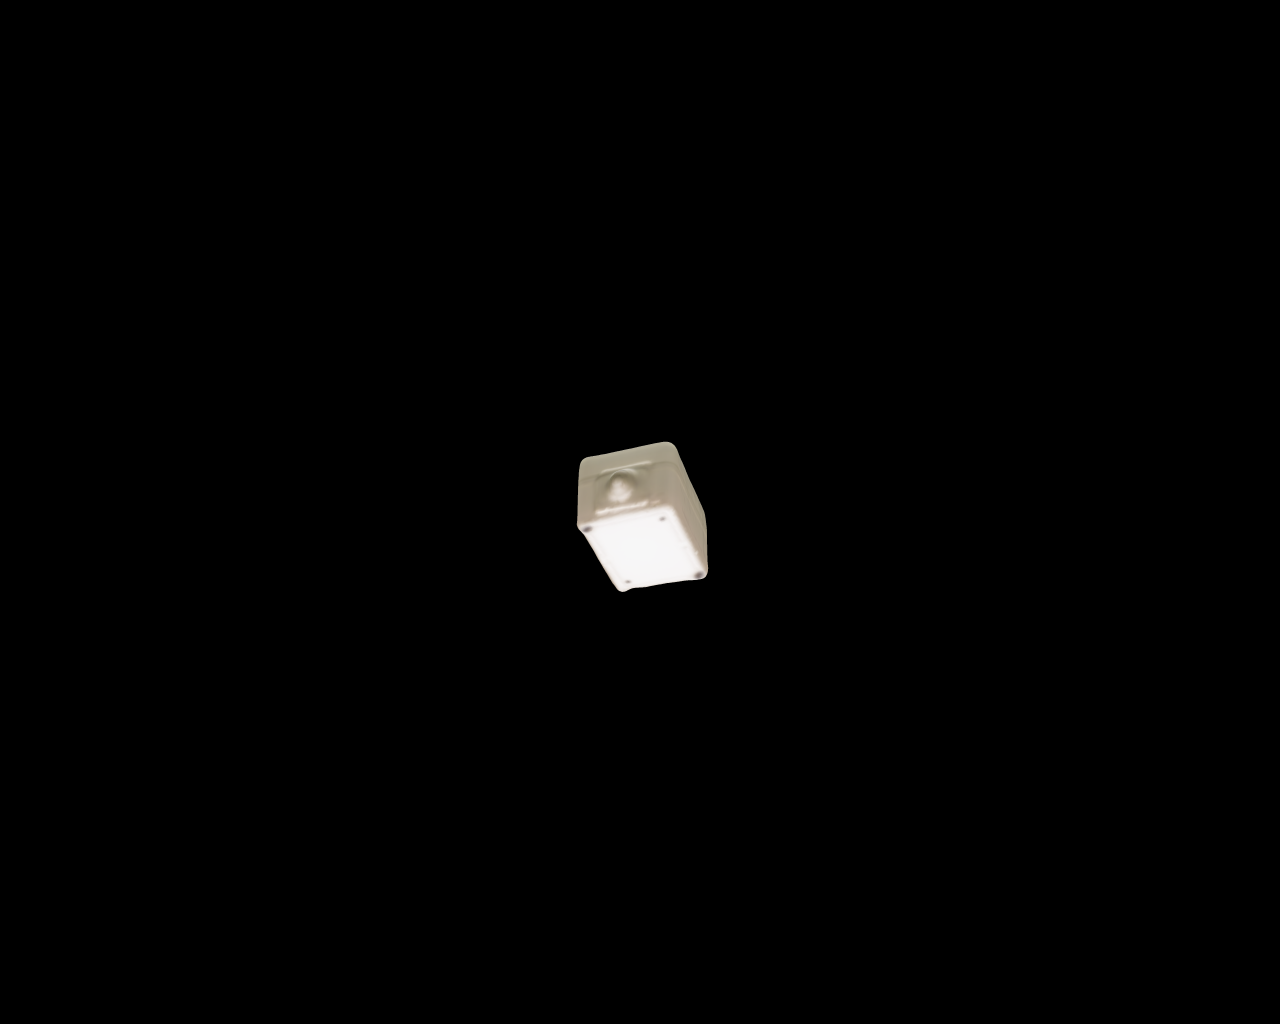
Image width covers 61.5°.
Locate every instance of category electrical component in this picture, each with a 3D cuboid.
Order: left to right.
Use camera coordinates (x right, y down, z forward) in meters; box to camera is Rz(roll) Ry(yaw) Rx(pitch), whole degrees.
[{"bbox_3d":[0.001,-0.003,0.650,0.062,0.061,0.096,-11,-39,14],"label":"electrical component"}]
